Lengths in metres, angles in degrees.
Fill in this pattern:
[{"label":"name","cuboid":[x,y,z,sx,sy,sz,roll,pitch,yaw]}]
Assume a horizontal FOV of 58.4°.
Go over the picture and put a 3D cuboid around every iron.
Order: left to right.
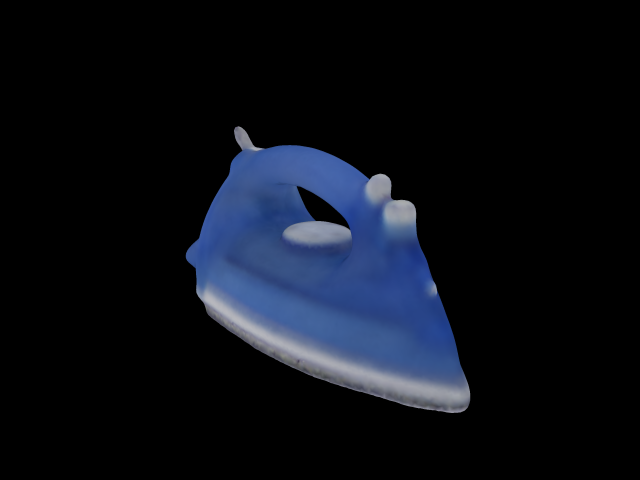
[{"label":"iron","cuboid":[0.004,0.001,0.400,0.119,0.141,0.257,-14,22,-37]}]
